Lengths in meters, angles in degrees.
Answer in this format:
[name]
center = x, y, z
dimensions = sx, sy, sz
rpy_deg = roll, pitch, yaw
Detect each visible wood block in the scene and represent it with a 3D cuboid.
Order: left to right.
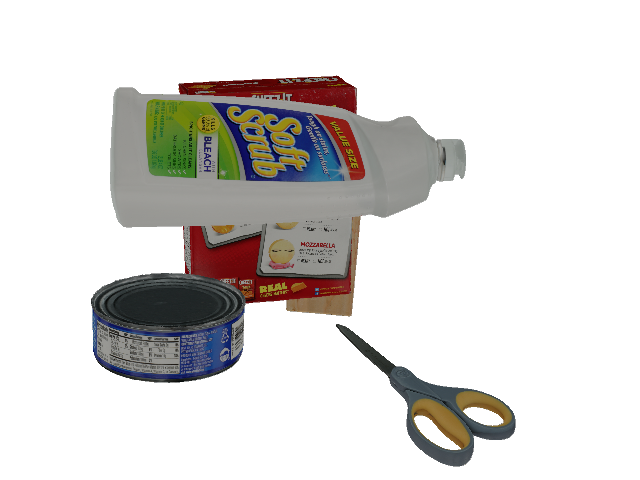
[wood block]
center = 0.006, -0.016, 1.396
dimensions = 0.090, 0.206, 0.091
rpy_deg = 5, 25, 0

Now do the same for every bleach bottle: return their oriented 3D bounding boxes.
[bleach bottle]
center = -0.022, -0.062, 0.775
dimensions = 0.250, 0.102, 0.068
rpy_deg = -2, -28, -3

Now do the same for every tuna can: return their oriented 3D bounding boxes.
[tuna can]
center = -0.085, 0.048, 0.600
dimensions = 0.086, 0.034, 0.086
rpy_deg = 2, 17, -1

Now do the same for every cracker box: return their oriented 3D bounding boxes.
[cracker box]
center = -0.053, -0.048, 1.045
dimensions = 0.164, 0.214, 0.072
rpy_deg = -5, 21, -15

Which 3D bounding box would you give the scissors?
[scissors]
center = 0.088, 0.117, 0.884
dimensions = 0.096, 0.016, 0.202
rpy_deg = -5, 29, -17
